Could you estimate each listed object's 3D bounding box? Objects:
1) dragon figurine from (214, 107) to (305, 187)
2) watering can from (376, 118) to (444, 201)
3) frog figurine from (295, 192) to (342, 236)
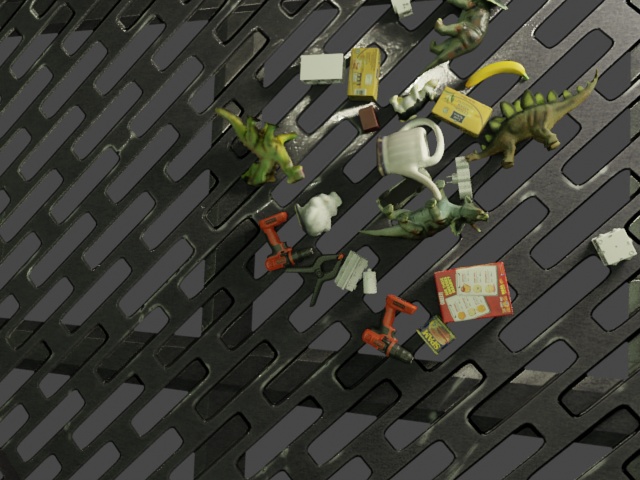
[{"bbox_3d":[-0.226,-0.313,1.852,0.412,0.123,0.241,20,101,17],"label":"dragon figurine"},{"bbox_3d":[0.287,-0.255,1.653,0.223,0.102,0.356,-10,53,23],"label":"watering can"},{"bbox_3d":[0.005,-0.089,1.763,0.159,0.125,0.135,-19,116,5],"label":"frog figurine"}]
